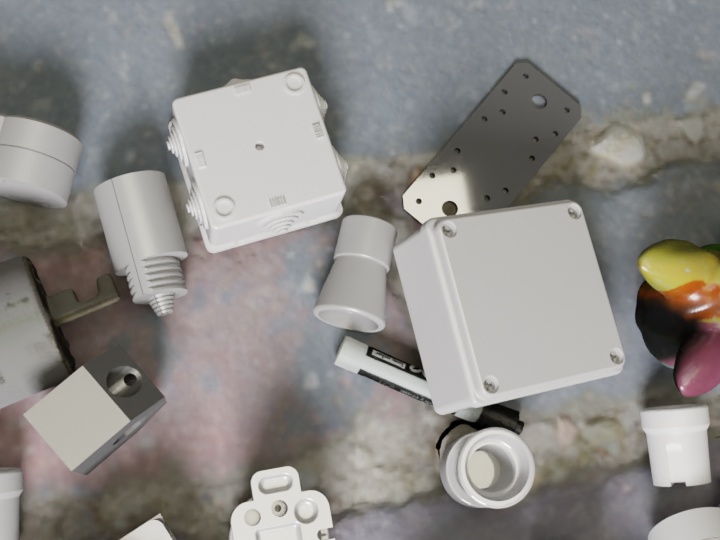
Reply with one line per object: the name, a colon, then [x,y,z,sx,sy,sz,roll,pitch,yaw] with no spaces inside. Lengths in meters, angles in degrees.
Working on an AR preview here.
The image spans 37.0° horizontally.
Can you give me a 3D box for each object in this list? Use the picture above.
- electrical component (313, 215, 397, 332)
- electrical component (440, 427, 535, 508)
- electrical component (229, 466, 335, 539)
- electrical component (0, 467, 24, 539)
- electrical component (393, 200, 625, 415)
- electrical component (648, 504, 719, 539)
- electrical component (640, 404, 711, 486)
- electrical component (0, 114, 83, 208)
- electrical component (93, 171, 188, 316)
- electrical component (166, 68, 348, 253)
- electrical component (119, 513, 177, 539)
electrical component: [0.000,0.000,0.648,0.044,0.044,0.065,14,71,-5]
electrical component: [0.073,0.116,0.625,0.045,0.055,0.045,2,78,-8]
electrical component: [-0.044,0.151,0.600,0.058,0.057,0.078,-9,79,-10]
electrical component: [-0.205,0.133,0.590,0.040,0.040,0.046,-2,84,-9]
electrical component: [0.088,0.021,0.635,0.109,0.056,0.108,-9,79,-27]
electrical component: [0.239,0.154,0.643,0.138,0.052,0.073,0,48,-11]
electrical component: [0.193,0.106,0.653,0.040,0.040,0.046,-4,84,-9]
electrical component: [-0.237,-0.056,0.619,0.138,0.052,0.073,13,76,-5]
electrical component: [-0.125,-0.013,0.631,0.043,0.043,0.081,-15,81,-11]
electrical component: [-0.062,-0.067,0.649,0.100,0.048,0.099,-17,80,-12]
electrical component: [-0.159,0.226,0.565,0.186,0.060,0.105,-32,84,-13]
